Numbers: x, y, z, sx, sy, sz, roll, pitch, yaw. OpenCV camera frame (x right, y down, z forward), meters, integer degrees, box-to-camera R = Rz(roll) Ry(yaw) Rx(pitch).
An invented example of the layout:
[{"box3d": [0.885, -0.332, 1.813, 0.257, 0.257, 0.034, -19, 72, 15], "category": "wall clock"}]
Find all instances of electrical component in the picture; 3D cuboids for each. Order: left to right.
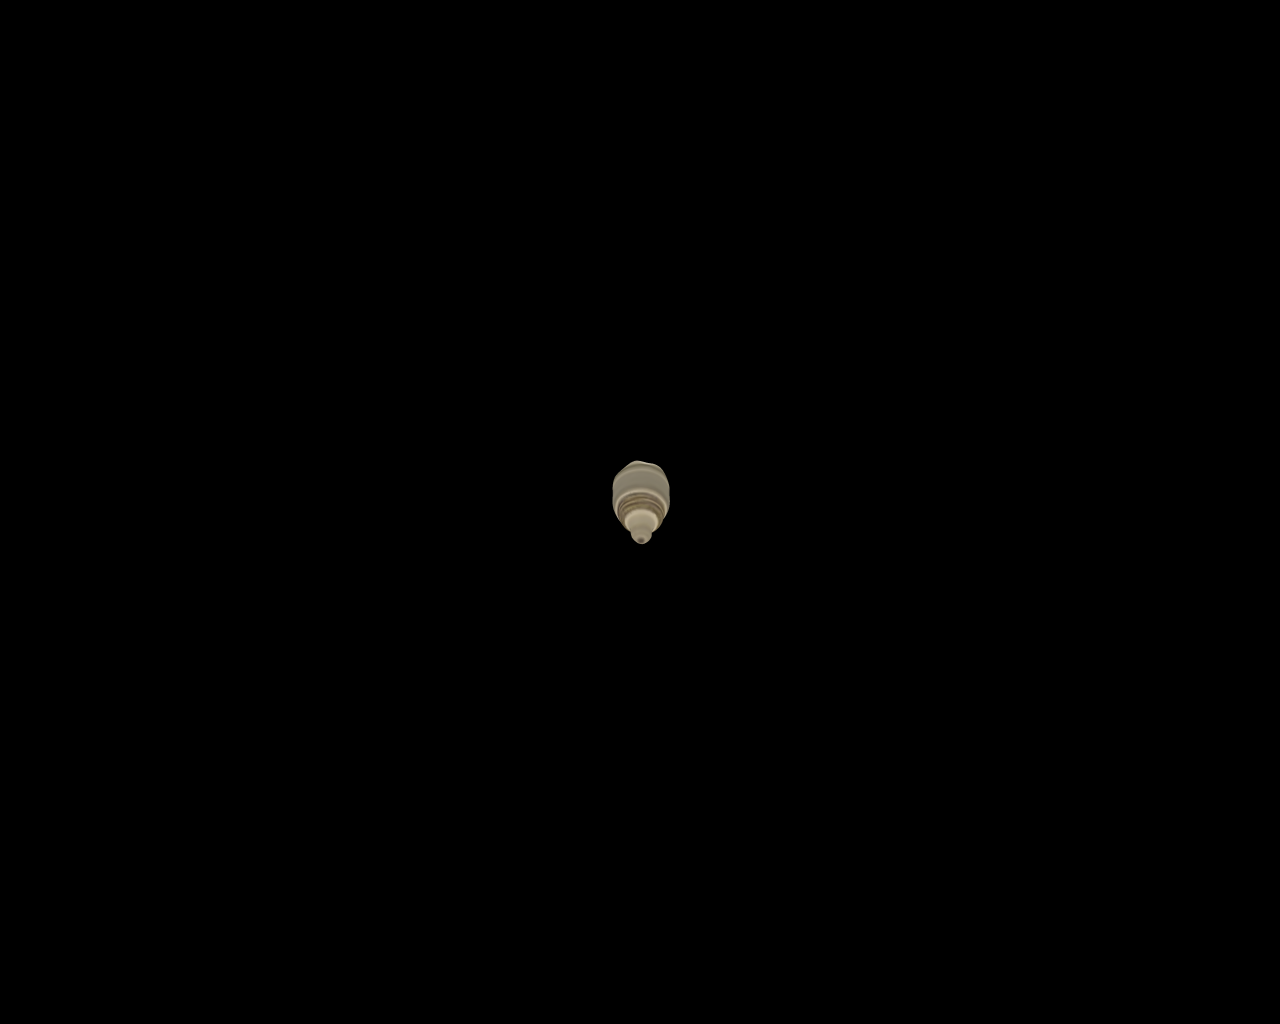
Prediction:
[{"box3d": [0.001, -0.003, 0.650, 0.035, 0.035, 0.061, 0, 40, 0], "category": "electrical component"}]
